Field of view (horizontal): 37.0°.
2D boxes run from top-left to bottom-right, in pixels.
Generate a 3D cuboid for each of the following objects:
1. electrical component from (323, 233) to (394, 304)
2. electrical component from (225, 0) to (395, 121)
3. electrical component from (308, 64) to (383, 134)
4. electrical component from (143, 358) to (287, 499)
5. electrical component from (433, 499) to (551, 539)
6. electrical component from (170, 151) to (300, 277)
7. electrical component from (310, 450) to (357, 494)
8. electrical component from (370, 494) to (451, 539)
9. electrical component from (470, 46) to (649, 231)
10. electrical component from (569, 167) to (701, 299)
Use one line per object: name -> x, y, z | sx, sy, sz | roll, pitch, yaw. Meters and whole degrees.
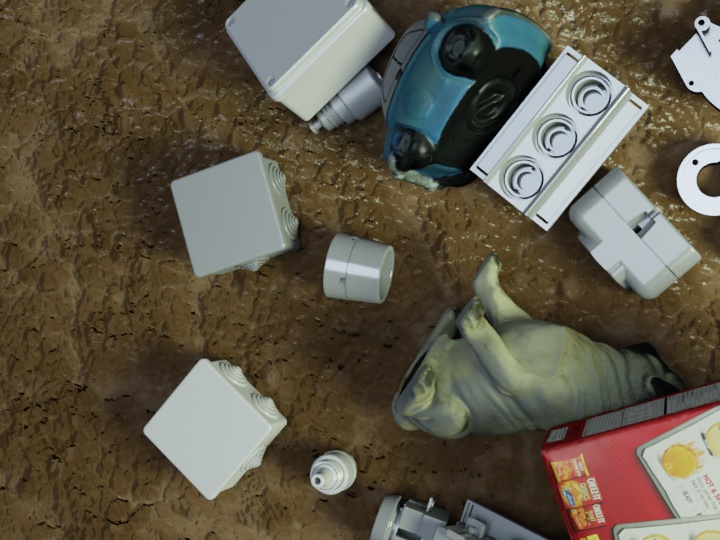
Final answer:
electrical component -> 0.000, 0.000, 0.903 | 0.047, 0.055, 0.055 | 11, 92, 14
electrical component -> -0.044, -0.201, 0.900 | 0.109, 0.056, 0.108 | -42, 52, 12
electrical component -> -0.010, -0.143, 0.915 | 0.078, 0.040, 0.040 | -35, 79, 14
electrical component -> -0.125, 0.136, 0.941 | 0.100, 0.048, 0.099 | 43, 101, 14
electrical component -> 0.116, 0.241, 0.838 | 0.121, 0.063, 0.078 | 21, 95, 35
electrical component -> -0.107, -0.047, 0.939 | 0.100, 0.048, 0.099 | -18, 84, 16
electrical component -> -0.026, 0.172, 0.903 | 0.035, 0.061, 0.035 | 0, 89, 17
electrical component -> 0.041, 0.215, 0.890 | 0.055, 0.048, 0.066 | 18, 95, 10
electrical component -> 0.158, -0.102, 0.849 | 0.079, 0.063, 0.121 | 41, 100, 14
electrical component -> 0.210, -0.025, 0.836 | 0.059, 0.054, 0.095 | -43, 77, 12
